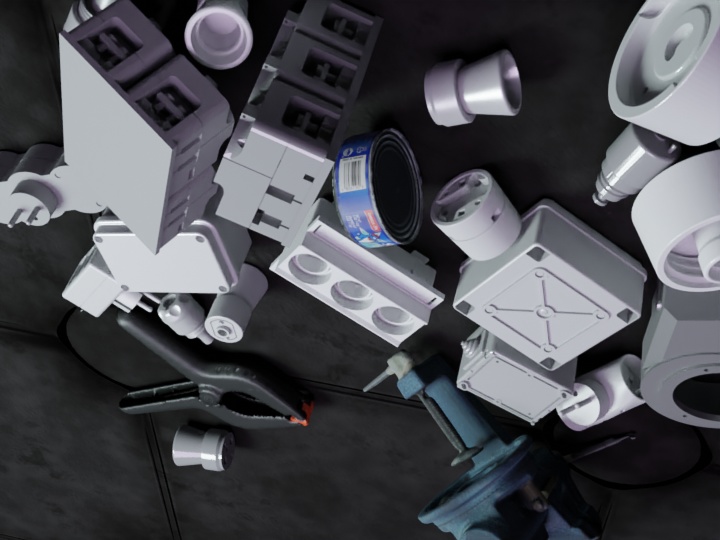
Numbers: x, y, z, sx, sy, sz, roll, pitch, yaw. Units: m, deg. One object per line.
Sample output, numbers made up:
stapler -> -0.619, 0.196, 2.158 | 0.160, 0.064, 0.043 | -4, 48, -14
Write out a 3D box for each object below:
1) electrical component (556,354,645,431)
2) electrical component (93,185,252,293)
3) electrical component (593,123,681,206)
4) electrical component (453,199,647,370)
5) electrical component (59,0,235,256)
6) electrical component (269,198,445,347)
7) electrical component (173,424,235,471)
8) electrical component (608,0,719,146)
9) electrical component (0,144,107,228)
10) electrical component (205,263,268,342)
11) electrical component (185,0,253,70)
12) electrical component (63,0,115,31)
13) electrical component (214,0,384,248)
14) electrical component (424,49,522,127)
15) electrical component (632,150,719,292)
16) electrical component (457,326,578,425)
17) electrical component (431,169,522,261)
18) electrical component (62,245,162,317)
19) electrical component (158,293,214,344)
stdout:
electrical component -> 0.200, 0.110, 0.922 | 0.077, 0.079, 0.043 | -35, 75, 42
electrical component -> -0.158, -0.025, 0.910 | 0.113, 0.057, 0.078 | 0, 136, 19
electrical component -> 0.189, -0.072, 0.750 | 0.040, 0.040, 0.078 | 26, 138, -9
electrical component -> 0.148, 0.014, 0.846 | 0.109, 0.056, 0.109 | 33, 137, -16
electrical component -> -0.155, -0.099, 0.772 | 0.105, 0.060, 0.186 | 46, 156, 5
electrical component -> 0.000, 0.000, 0.877 | 0.121, 0.063, 0.079 | 32, 137, -16
electrical component -> -0.168, 0.191, 1.158 | 0.055, 0.045, 0.045 | 5, 137, 14
electrical component -> 0.206, -0.126, 0.640 | 0.060, 0.108, 0.108 | 24, 139, -16
electrical component -> -0.268, -0.063, 0.895 | 0.138, 0.073, 0.052 | -5, 134, 24
electrical component -> -0.111, 0.031, 0.948 | 0.044, 0.065, 0.044 | 10, 138, 9
electrical component -> -0.094, -0.168, 0.725 | 0.044, 0.065, 0.044 | -2, 125, -3
electrical component -> -0.183, -0.179, 0.763 | 0.043, 0.043, 0.062 | 28, 136, -12
electrical component -> -0.043, -0.105, 0.712 | 0.062, 0.150, 0.089 | 23, 138, -8
electrical component -> 0.077, -0.123, 0.731 | 0.055, 0.045, 0.045 | -7, 133, 26
electrical component -> 0.248, -0.026, 0.738 | 0.108, 0.060, 0.108 | -5, 147, -4
electrical component -> 0.129, 0.076, 0.916 | 0.096, 0.061, 0.061 | 28, 138, -11
electrical component -> 0.089, -0.040, 0.811 | 0.055, 0.055, 0.047 | -19, 130, 35
electrical component -> -0.218, 0.013, 0.979 | 0.077, 0.047, 0.066 | 34, 136, -18
electrical component -> -0.159, 0.047, 1.006 | 0.035, 0.035, 0.061 | -15, 132, 32
